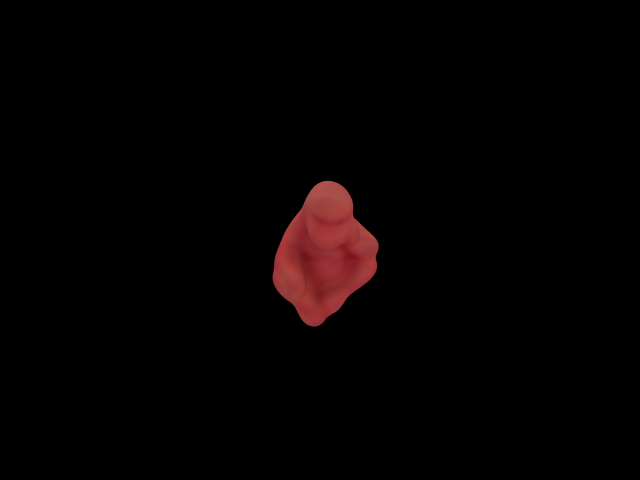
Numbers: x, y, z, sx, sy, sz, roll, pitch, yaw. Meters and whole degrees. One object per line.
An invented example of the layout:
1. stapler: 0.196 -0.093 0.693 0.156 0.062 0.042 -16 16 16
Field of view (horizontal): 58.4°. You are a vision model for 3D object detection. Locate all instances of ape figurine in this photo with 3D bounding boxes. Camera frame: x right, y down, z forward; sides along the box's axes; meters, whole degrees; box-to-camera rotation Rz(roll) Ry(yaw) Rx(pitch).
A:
1. ape figurine: 0.004 0.001 0.400 0.078 0.092 0.076 -5 40 -6
